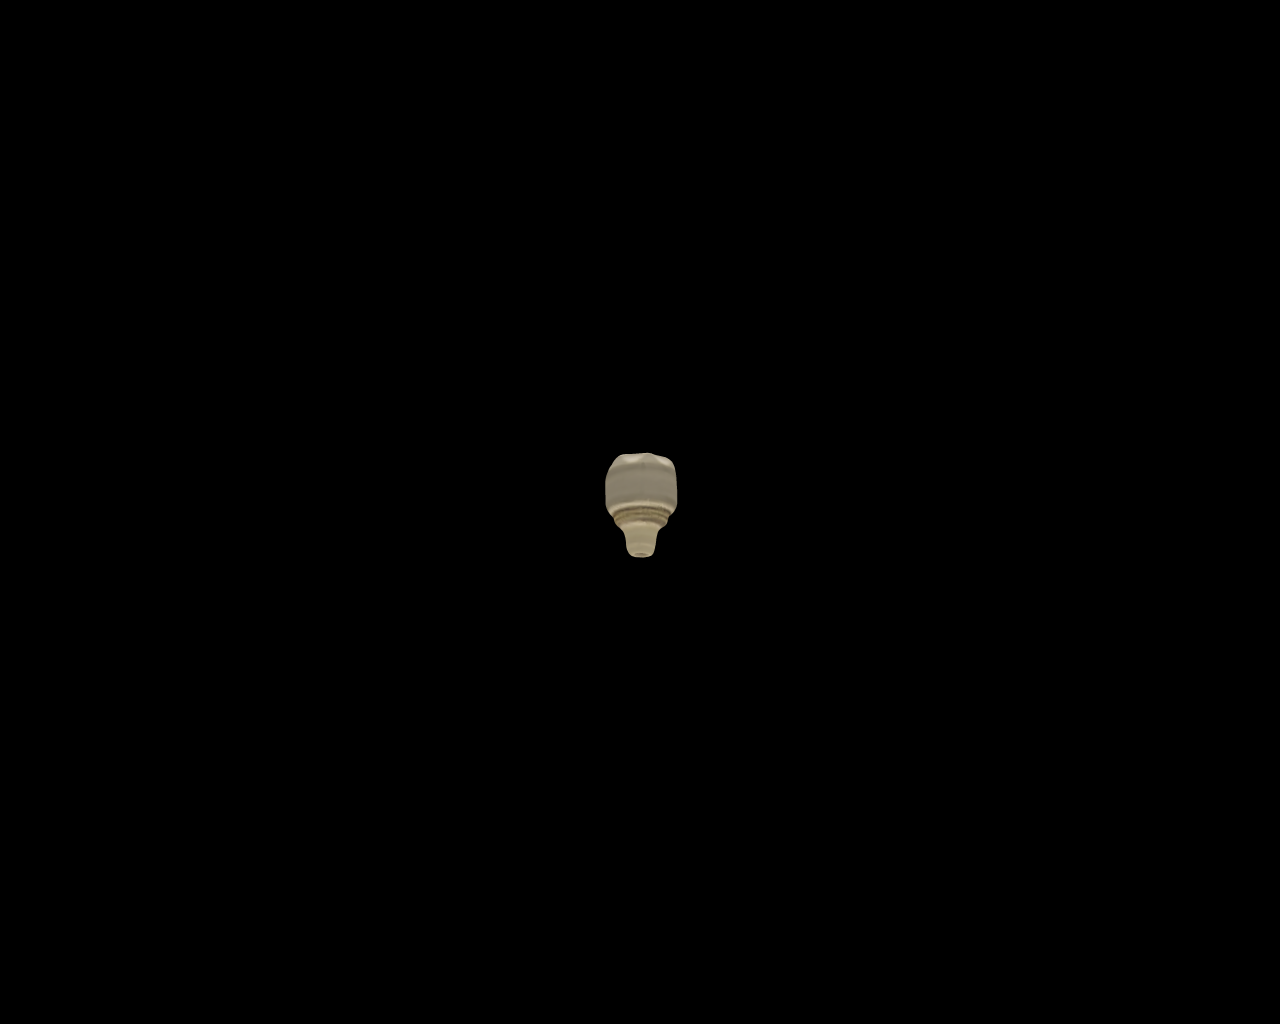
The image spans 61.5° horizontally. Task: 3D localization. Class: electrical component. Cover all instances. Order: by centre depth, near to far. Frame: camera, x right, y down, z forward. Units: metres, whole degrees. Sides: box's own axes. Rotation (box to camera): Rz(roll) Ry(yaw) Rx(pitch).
[{"bbox_3d":[0.001,-0.003,0.650,0.043,0.062,0.043,0,-18,0],"label":"electrical component"}]
